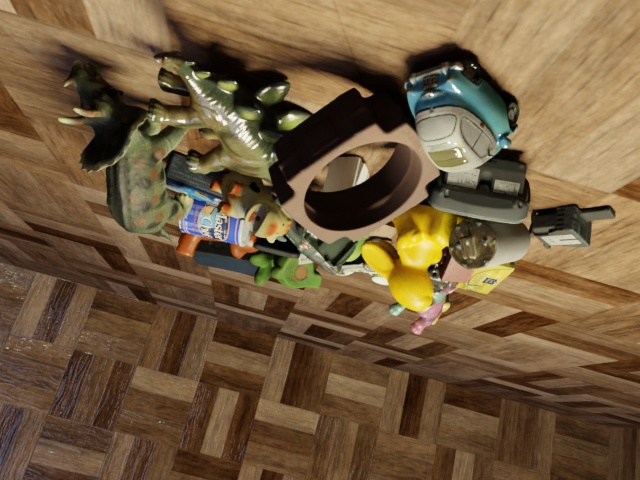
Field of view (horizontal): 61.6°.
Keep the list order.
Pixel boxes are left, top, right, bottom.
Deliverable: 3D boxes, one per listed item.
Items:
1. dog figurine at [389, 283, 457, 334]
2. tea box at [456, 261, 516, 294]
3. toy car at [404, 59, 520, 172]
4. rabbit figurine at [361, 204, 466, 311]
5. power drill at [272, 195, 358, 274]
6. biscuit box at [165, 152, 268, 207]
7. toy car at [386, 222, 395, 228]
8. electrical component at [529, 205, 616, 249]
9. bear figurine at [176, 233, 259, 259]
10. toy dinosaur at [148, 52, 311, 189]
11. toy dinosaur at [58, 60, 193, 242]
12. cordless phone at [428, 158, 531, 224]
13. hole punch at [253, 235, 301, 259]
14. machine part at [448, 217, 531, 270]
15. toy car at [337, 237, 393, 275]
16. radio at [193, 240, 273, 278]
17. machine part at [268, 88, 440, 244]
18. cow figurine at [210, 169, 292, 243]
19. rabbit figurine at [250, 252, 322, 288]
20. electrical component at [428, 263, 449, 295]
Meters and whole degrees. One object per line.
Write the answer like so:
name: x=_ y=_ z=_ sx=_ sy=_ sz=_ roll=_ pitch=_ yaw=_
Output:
dog figurine: x=0.273 y=0.121 z=1.294 sx=0.108 sy=0.191 sz=0.219 roll=47 pitch=140 yaw=18
tea box: x=0.316 y=0.031 z=1.022 sx=0.068 sy=0.098 sz=0.169 roll=14 pitch=158 yaw=4
toy car: x=0.169 y=-0.137 z=0.652 sx=0.109 sy=0.103 sz=0.161 roll=-4 pitch=155 yaw=41
rabbit figurine: x=0.151 y=0.027 z=0.883 sx=0.163 sy=0.173 sz=0.122 roll=10 pitch=-177 yaw=24
power drill: x=-0.002 y=-0.003 z=1.062 sx=0.232 sy=0.086 sz=0.207 roll=47 pitch=175 yaw=-17
biscuit box: x=-0.211 y=-0.106 z=1.072 sx=0.202 sy=0.063 sz=0.059 roll=21 pitch=160 yaw=-17
toy car: x=0.166 y=-0.042 z=0.971 sx=0.202 sy=0.053 sz=0.089 roll=18 pitch=132 yaw=-7
electrical component: x=0.415 y=-0.021 z=0.879 sx=0.119 sy=0.048 sz=0.074 roll=-3 pitch=155 yaw=45
bear figurine: x=-0.231 y=0.000 z=1.297 sx=0.196 sy=0.132 sz=0.120 roll=26 pitch=-172 yaw=-20
toy dinosaur: x=-0.106 y=-0.150 z=0.819 sx=0.199 sy=0.105 sz=0.471 roll=5 pitch=167 yaw=15
toy dinosaur: x=-0.305 y=-0.092 z=0.900 sx=0.131 sy=0.192 sz=0.404 roll=20 pitch=134 yaw=19
cordless phone: x=0.242 y=-0.071 z=0.841 sx=0.147 sy=0.088 sz=0.184 roll=11 pitch=179 yaw=9
hole punch: x=-0.085 y=-0.021 z=1.211 sx=0.142 sy=0.092 sz=0.116 roll=11 pitch=-169 yaw=2
machine part: x=0.269 y=0.002 z=0.842 sx=0.079 sy=0.079 sz=0.243 roll=-1 pitch=-179 yaw=38
toy car: x=0.091 y=0.041 z=1.244 sx=0.056 sy=0.073 sz=0.202 roll=33 pitch=154 yaw=-33
radio: x=-0.240 y=0.037 z=1.478 sx=0.230 sy=0.073 sz=0.131 roll=9 pitch=159 yaw=12
machine part: x=0.047 y=-0.097 z=0.744 sx=0.201 sy=0.087 sz=0.201 roll=-33 pitch=142 yaw=15
cow figurine: x=-0.119 y=-0.065 z=0.976 sx=0.127 sy=0.085 sz=0.195 roll=17 pitch=-157 yaw=-31
rabbit figurine: x=-0.093 y=0.062 z=1.338 sx=0.159 sy=0.121 sz=0.170 roll=-18 pitch=-159 yaw=-23
electrical component: x=0.233 y=0.039 z=1.076 sx=0.058 sy=0.115 sz=0.134 roll=10 pitch=162 yaw=6
